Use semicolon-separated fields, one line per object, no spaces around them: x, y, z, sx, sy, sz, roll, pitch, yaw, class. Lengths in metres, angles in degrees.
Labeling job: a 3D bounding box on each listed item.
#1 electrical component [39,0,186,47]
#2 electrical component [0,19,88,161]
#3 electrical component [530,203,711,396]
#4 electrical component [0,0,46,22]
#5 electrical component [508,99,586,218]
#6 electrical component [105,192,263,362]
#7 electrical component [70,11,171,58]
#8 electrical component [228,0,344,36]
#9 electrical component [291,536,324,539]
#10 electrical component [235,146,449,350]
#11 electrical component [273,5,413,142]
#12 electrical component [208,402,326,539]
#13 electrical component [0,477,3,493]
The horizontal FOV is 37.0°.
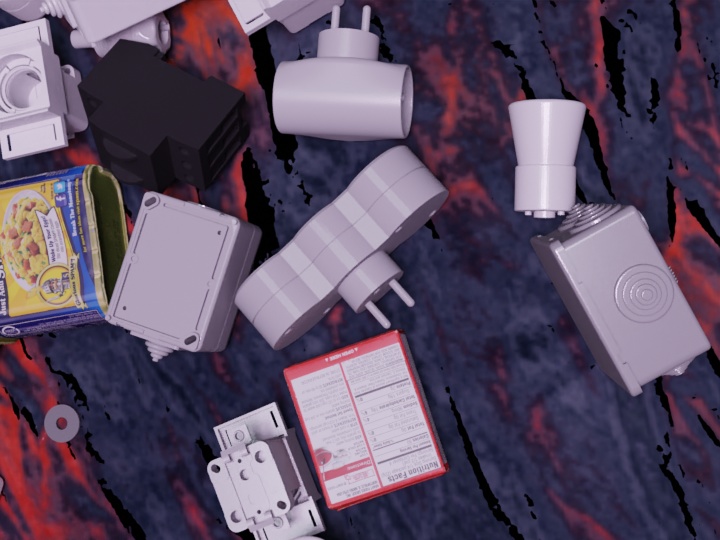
-0.151;-0.184;0.644;0.096;0.061;0.061;-29;43;-13;electrical component
-0.203;-0.110;0.673;0.042;0.064;0.081;-11;84;9;electrical component
0.138;0.012;0.576;0.048;0.099;0.099;-29;92;4;electrical component
-0.210;-0.211;0.685;0.054;0.059;0.095;32;93;12;electrical component
0.107;-0.063;0.619;0.044;0.044;0.065;1;91;12;electrical component
-0.105;0.009;0.645;0.062;0.061;0.096;18;89;12;electrical component
-0.153;-0.148;0.681;0.061;0.035;0.035;-1;85;14;electrical component
-0.058;-0.210;0.651;0.079;0.063;0.121;-29;81;8;electrical component
-0.026;0.179;0.614;0.044;0.065;0.044;-3;68;6;electrical component
0.000;0.000;0.629;0.138;0.052;0.073;-43;79;5;electrical component
-0.008;-0.119;0.644;0.077;0.044;0.079;4;87;12;electrical component
-0.057;0.123;0.626;0.042;0.064;0.081;-24;82;10;electrical component
-0.297;0.166;0.675;0.109;0.056;0.108;17;89;12;electrical component
